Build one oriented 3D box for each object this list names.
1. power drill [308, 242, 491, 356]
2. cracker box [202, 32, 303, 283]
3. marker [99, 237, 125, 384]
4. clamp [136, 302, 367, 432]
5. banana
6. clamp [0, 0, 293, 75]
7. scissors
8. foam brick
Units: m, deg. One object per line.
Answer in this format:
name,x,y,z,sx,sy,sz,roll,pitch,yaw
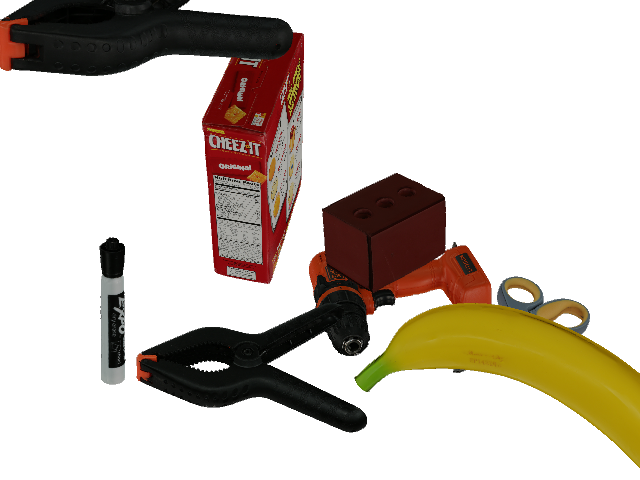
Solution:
power drill,0.086,0.061,1.162,0.187,0.057,0.184,-4,28,-8
cracker box,-0.067,-0.087,1.113,0.072,0.164,0.214,9,-43,8
marker,-0.158,0.054,0.813,0.020,0.121,0.020,4,25,-2
clamp,-0.061,0.121,0.978,0.209,0.036,0.164,-4,35,-14
banana,0.121,0.078,0.573,0.198,0.070,0.037,19,11,13
clamp,-0.116,-0.134,0.645,0.171,0.039,0.120,-9,30,-30
scissors,0.162,0.072,0.957,0.201,0.016,0.096,-8,37,-38
foam brick,0.048,-0.007,0.784,0.078,0.051,0.053,-27,39,-32
